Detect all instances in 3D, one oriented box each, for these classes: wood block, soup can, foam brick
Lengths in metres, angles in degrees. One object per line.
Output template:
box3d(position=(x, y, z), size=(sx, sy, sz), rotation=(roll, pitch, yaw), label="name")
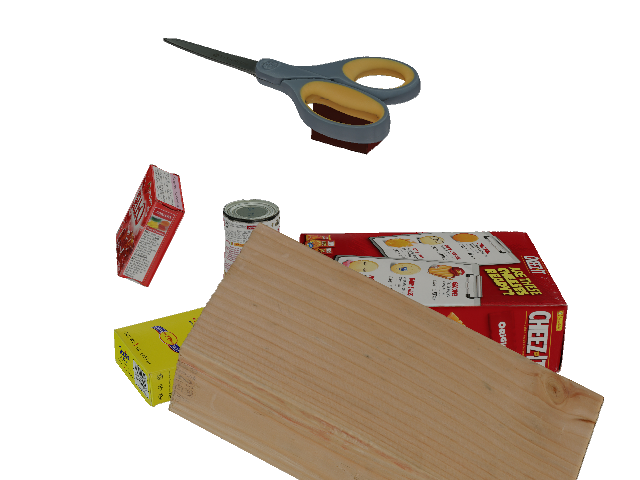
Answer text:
box3d(position=(0.032, 0.089, 0.580), size=(0.206, 0.090, 0.090), rotation=(27, -33, 5), label="wood block")
box3d(position=(-0.082, 0.010, 1.258), size=(0.068, 0.102, 0.068), rotation=(1, 24, -1), label="soup can")
box3d(position=(0.034, -0.145, 1.286), size=(0.078, 0.053, 0.051), rotation=(17, 32, 22), label="foam brick")

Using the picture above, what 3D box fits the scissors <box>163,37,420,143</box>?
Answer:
box3d(position=(-0.014, -0.120, 0.737), size=(0.096, 0.016, 0.202), rotation=(-29, 46, -28), label="scissors")

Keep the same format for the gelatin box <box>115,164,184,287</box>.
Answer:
box3d(position=(-0.143, -0.014, 0.887), size=(0.030, 0.073, 0.089), rotation=(23, 18, -20), label="gelatin box")

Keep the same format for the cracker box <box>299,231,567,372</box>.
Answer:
box3d(position=(0.087, 0.052, 0.923), size=(0.213, 0.072, 0.164), rotation=(0, 22, -1), label="cracker box")

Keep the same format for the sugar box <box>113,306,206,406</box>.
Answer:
box3d(position=(-0.107, 0.105, 1.069), size=(0.176, 0.048, 0.093), rotation=(-16, 33, -27), label="sugar box")
